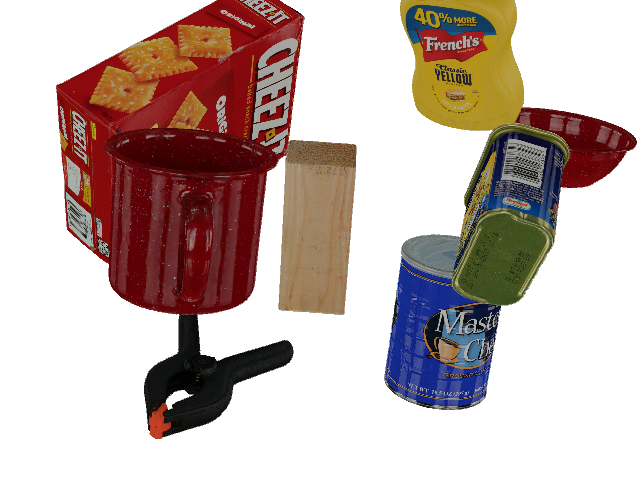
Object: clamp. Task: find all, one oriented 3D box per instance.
[{"bbox_3d":[-0.117,0.118,0.990,0.120,0.039,0.171,20,31,26],"label":"clamp"}]

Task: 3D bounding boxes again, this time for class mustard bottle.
[{"bbox_3d":[0.117,-0.179,0.893,0.096,0.058,0.191,14,-35,25],"label":"mustard bottle"}]

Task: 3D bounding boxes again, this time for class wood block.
[{"bbox_3d":[-0.005,-0.018,1.393,0.090,0.206,0.091,4,25,0],"label":"wood block"}]

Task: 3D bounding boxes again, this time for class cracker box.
[{"bbox_3d":[-0.112,-0.096,0.890,0.072,0.164,0.213,38,53,23],"label":"cracker box"}]

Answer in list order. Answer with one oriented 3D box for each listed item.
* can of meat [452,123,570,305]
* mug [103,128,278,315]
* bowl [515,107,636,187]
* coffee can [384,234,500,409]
[{"bbox_3d":[0.130,-0.015,0.740,0.057,0.084,0.102,17,-39,1],"label":"can of meat"},{"bbox_3d":[-0.070,-0.007,0.573,0.093,0.081,0.117,2,20,-15],"label":"mug"},{"bbox_3d":[0.260,-0.099,1.174,0.162,0.055,0.162,6,22,-3],"label":"bowl"},{"bbox_3d":[0.120,0.077,1.030,0.103,0.140,0.103,6,20,-2],"label":"coffee can"}]
